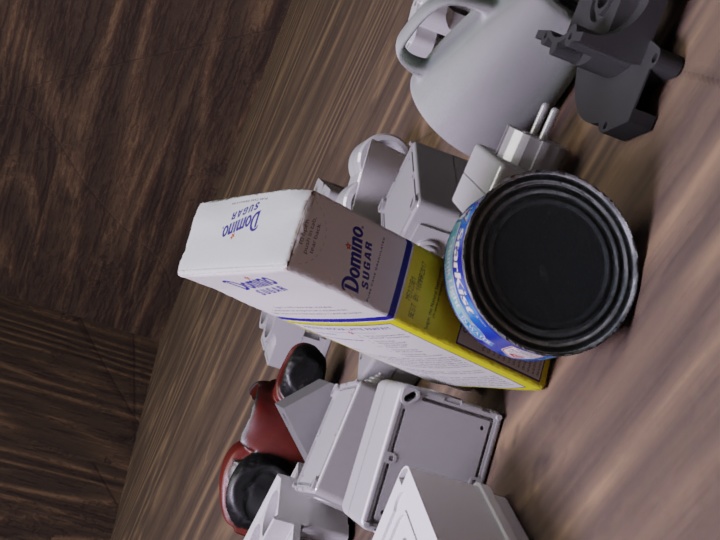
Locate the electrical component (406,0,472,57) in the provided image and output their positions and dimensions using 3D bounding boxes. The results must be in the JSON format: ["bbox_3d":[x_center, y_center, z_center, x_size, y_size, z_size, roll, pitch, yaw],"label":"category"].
[{"bbox_3d":[0.074,-0.206,0.889,0.058,0.057,0.078,139,147,-66],"label":"electrical component"}]

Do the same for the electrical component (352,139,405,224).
[{"bbox_3d":[0.016,-0.056,0.908,0.099,0.064,0.099,-162,90,-77],"label":"electrical component"}]

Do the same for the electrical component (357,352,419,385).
[{"bbox_3d":[0.014,0.040,0.755,0.047,0.076,0.083,-85,18,-46],"label":"electrical component"}]

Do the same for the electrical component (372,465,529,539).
[{"bbox_3d":[0.044,0.153,0.510,0.113,0.057,0.078,-116,46,-72],"label":"electrical component"}]

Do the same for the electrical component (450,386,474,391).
[{"bbox_3d":[0.061,0.034,0.644,0.065,0.044,0.044,-65,13,7],"label":"electrical component"}]

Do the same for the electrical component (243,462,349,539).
[{"bbox_3d":[-0.056,0.220,0.826,0.078,0.063,0.121,-89,21,-54],"label":"electrical component"}]

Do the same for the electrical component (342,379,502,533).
[{"bbox_3d":[0.031,0.115,0.608,0.061,0.062,0.096,171,117,-76],"label":"electrical component"}]

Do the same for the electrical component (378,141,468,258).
[{"bbox_3d":[0.052,-0.032,0.727,0.096,0.061,0.061,-90,22,-54],"label":"electrical component"}]

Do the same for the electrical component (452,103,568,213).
[{"bbox_3d":[0.094,-0.059,0.618,0.065,0.047,0.076,-112,43,-72],"label":"electrical component"}]

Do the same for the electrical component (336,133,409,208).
[{"bbox_3d":[0.002,-0.055,0.995,0.074,0.052,0.138,172,116,-76],"label":"electrical component"}]

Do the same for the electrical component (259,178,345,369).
[{"bbox_3d":[-0.049,0.005,1.107,0.105,0.060,0.186,-129,58,-75],"label":"electrical component"}]

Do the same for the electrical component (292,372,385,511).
[{"bbox_3d":[0.005,0.118,0.734,0.096,0.061,0.062,-67,11,-15],"label":"electrical component"}]
